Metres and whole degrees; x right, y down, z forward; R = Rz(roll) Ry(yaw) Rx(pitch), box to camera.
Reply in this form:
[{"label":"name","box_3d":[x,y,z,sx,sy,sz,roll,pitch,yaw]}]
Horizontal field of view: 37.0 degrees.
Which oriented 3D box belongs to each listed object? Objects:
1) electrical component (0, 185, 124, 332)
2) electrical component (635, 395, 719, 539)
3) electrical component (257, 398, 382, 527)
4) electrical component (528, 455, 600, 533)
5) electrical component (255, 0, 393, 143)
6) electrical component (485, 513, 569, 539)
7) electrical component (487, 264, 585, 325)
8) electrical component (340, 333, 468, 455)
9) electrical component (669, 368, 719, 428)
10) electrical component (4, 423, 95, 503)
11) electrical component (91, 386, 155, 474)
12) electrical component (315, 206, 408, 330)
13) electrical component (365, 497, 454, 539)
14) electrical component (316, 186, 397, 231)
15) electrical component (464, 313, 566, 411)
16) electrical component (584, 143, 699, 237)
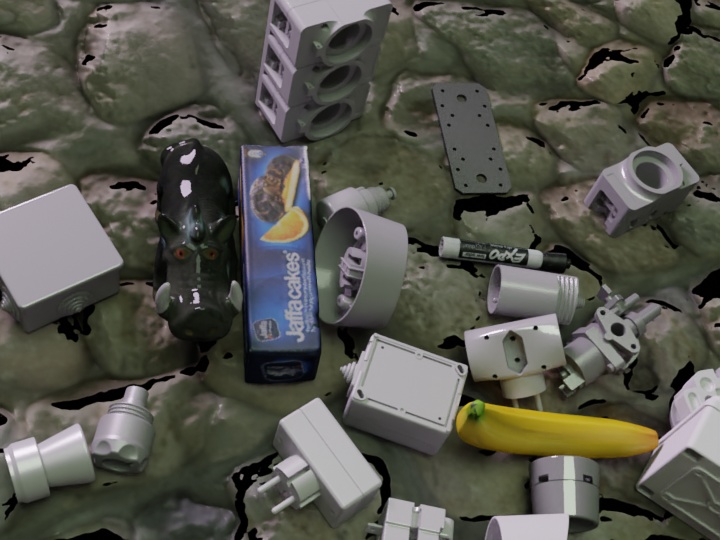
[{"label":"electrical component","box_3d":[-0.249,-0.008,0.862,0.100,0.048,0.099,-26,68,-26]},{"label":"electrical component","box_3d":[0.290,0.165,0.842,0.109,0.108,0.056,34,61,8]},{"label":"electrical component","box_3d":[-0.041,0.155,0.810,0.076,0.047,0.083,-29,69,-26]},{"label":"electrical component","box_3d":[0.160,0.176,0.839,0.055,0.055,0.047,8,61,-8]},{"label":"electrical component","box_3d":[-0.033,-0.188,0.960,0.089,0.150,0.061,-22,65,-24]},{"label":"electrical component","box_3d":[0.121,0.224,0.776,0.064,0.099,0.099,5,58,-3]},{"label":"electrical component","box_3d":[0.156,0.023,0.938,0.081,0.043,0.043,9,58,-7]},{"label":"electrical component","box_3d":[0.028,0.098,0.851,0.096,0.061,0.061,20,58,0]},{"label":"electrical component","box_3d":[0.296,0.118,0.902,0.078,0.057,0.058,-7,61,-16]},{"label":"electrical component","box_3d":[-0.225,0.140,0.778,0.055,0.045,0.045,-15,64,-20]},{"label":"electrical component","box_3d":[-0.174,0.118,0.805,0.043,0.043,0.062,13,56,-5]},{"label":"electrical component","box_3d":[0.000,0.000,0.887,0.064,0.099,0.099,13,57,-13]},{"label":"electrical component","box_3d":[0.036,0.206,0.798,0.066,0.048,0.055,13,50,-5]},{"label":"electrical component","box_3d":[-0.002,-0.054,0.951,0.078,0.040,0.040,-25,67,-25]},{"label":"electrical component","box_3d":[0.132,0.082,0.891,0.077,0.043,0.079,-12,95,9]},{"label":"electrical component","box_3d":[0.268,-0.078,1.018,0.089,0.055,0.050,-23,67,-24]}]
